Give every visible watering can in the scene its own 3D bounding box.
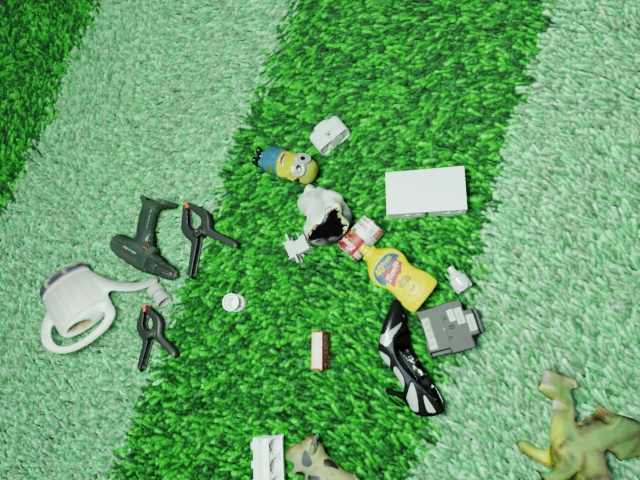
[{"bbox_3d":[-0.629,0.153,1.419,0.349,0.227,0.102,-38,-20,-6],"label":"watering can"}]

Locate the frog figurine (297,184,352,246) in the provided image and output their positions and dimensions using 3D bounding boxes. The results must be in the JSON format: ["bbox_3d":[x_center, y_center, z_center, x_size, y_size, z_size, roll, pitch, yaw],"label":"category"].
[{"bbox_3d":[0.004,-0.066,1.303,0.122,0.135,0.162,14,19,-27],"label":"frog figurine"}]

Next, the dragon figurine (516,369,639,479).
[{"bbox_3d":[0.557,0.449,1.013,0.243,0.415,0.120,-34,-18,-2],"label":"dragon figurine"}]
